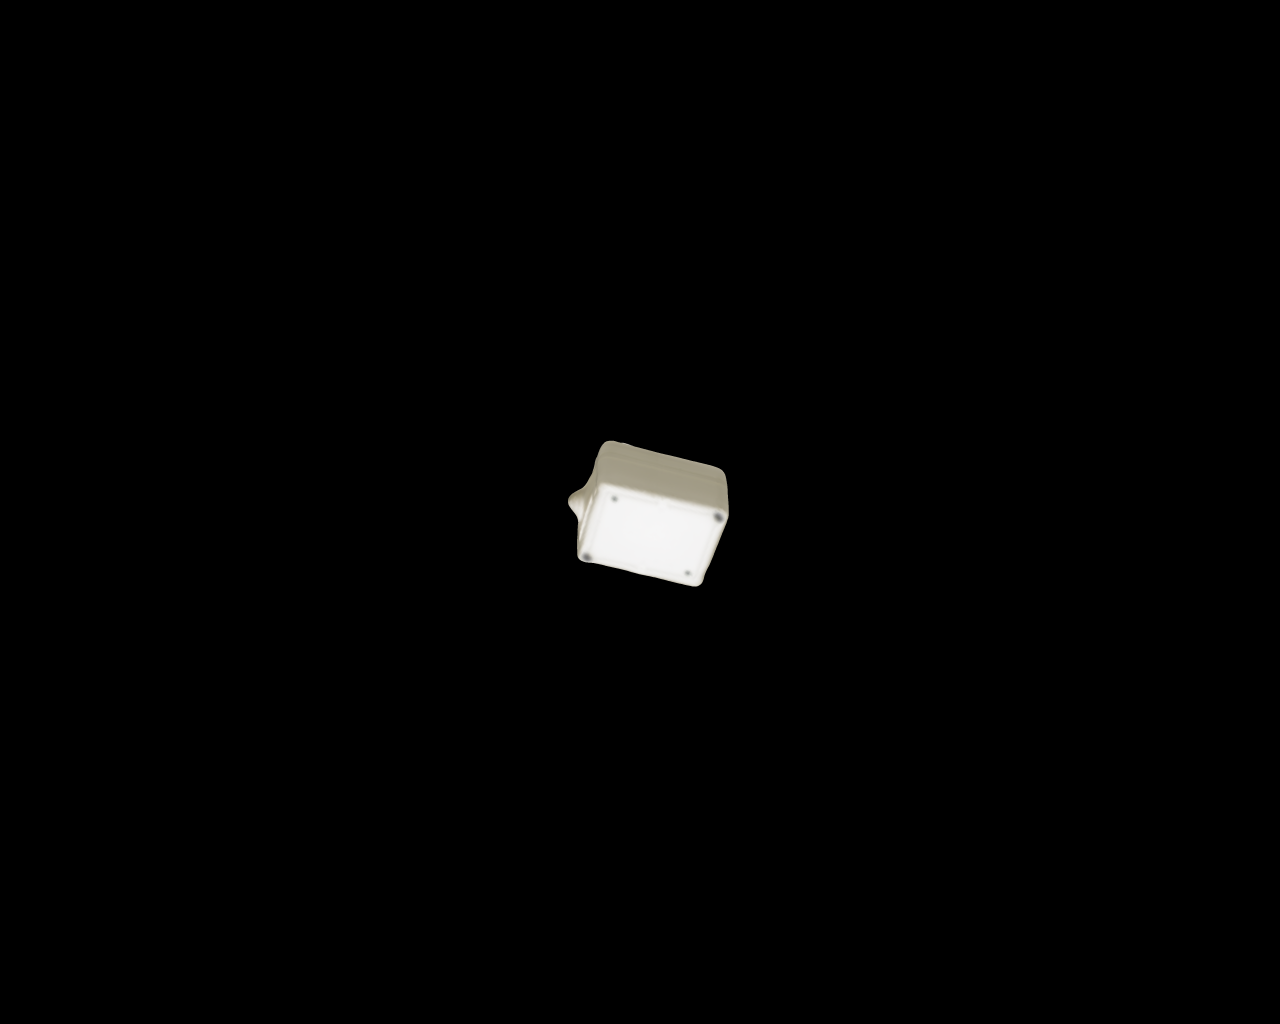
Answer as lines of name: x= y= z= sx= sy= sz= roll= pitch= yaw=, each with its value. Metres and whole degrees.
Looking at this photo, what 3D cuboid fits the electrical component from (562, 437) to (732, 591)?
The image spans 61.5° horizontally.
electrical component: x=0.001 y=-0.003 z=0.650 sx=0.096 sy=0.061 sz=0.061 roll=14 pitch=33 yaw=-9
